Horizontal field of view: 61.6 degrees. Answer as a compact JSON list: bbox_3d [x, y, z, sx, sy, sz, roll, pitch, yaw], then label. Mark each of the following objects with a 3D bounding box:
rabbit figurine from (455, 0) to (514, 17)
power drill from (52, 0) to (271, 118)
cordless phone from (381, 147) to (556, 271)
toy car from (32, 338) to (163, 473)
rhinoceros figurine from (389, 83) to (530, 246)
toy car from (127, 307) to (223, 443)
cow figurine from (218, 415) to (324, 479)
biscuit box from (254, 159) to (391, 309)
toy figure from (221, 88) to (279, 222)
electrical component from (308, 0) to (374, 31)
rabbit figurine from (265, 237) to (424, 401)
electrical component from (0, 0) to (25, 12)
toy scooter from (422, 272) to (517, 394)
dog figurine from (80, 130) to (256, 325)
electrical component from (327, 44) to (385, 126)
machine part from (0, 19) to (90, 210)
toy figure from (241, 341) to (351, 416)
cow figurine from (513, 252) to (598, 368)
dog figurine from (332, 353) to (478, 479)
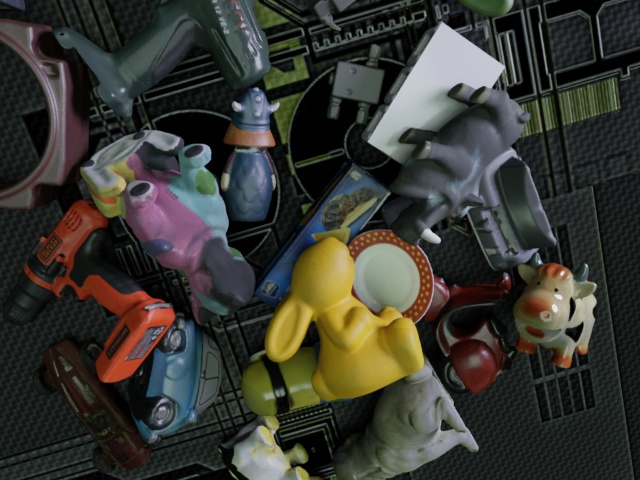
[{"bbox_3d":[0.168,-0.325,0.581,0.170,0.121,0.159,-19,114,19],"label":"rabbit figurine"},{"bbox_3d":[-0.175,-0.247,0.581,0.207,0.086,0.231,-33,108,-3],"label":"power drill"},{"bbox_3d":[0.182,-0.020,0.674,0.184,0.089,0.146,-23,105,13],"label":"cordless phone"},{"bbox_3d":[-0.292,0.221,0.705,0.089,0.053,0.202,-26,107,6],"label":"toy car"},{"bbox_3d":[0.142,-0.080,0.587,0.112,0.073,0.190,36,98,-24],"label":"rhinoceros figurine"},{"bbox_3d":[-0.177,0.166,0.681,0.103,0.109,0.161,13,88,-33],"label":"toy car"},{"bbox_3d":[-0.062,0.325,0.741,0.098,0.068,0.167,-36,101,11],"label":"cow figurine"},{"bbox_3d":[-0.001,-0.002,0.662,0.059,0.063,0.202,36,99,-12],"label":"biscuit box"},{"bbox_3d":[-0.085,-0.099,0.632,0.058,0.064,0.154,10,102,32],"label":"toy figure"},{"bbox_3d":[0.023,-0.284,0.597,0.102,0.045,0.078,-42,106,7],"label":"electrical component"},{"bbox_3d":[0.017,0.085,0.615,0.162,0.122,0.173,-21,98,7],"label":"rabbit figurine"},{"bbox_3d":[-0.341,-0.268,0.559,0.119,0.075,0.047,-3,104,-7],"label":"electrical component"},{"bbox_3d":[0.198,0.110,0.693,0.135,0.075,0.183,-26,100,19],"label":"toy scooter"},{"bbox_3d":[-0.161,-0.004,0.628,0.108,0.192,0.218,-43,136,-29],"label":"dog figurine"},{"bbox_3d":[0.042,-0.186,0.637,0.063,0.021,0.094,10,104,-7],"label":"electrical component"},{"bbox_3d":[-0.367,-0.138,0.585,0.201,0.087,0.201,7,103,-6],"label":"machine part"},{"bbox_3d":[-0.011,0.175,0.694,0.180,0.089,0.082,-3,103,-3],"label":"toy figure"},{"bbox_3d":[0.290,0.083,0.655,0.086,0.195,0.127,16,97,36],"label":"cow figurine"},{"bbox_3d":[0.083,0.245,0.697,0.191,0.121,0.172,-29,114,4],"label":"dog figurine"}]
